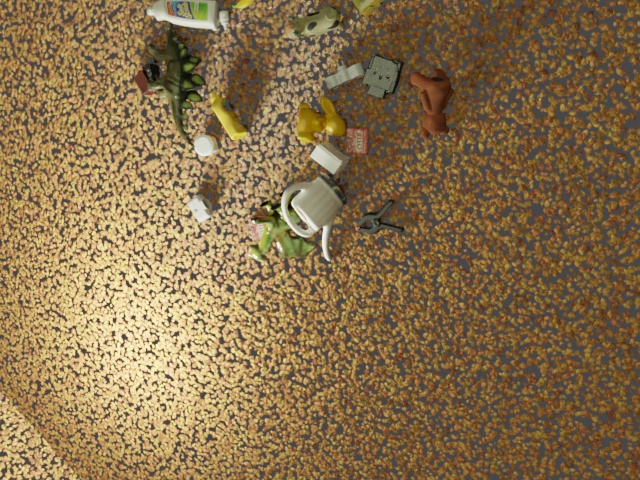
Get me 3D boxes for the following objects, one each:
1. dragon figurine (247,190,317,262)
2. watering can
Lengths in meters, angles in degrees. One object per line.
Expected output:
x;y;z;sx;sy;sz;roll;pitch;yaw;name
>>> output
-0.100;-0.049;1.893;0.409;0.124;0.239;-26;110;5;dragon figurine
0.006;-0.091;1.818;0.225;0.105;0.342;-45;127;-6;watering can
